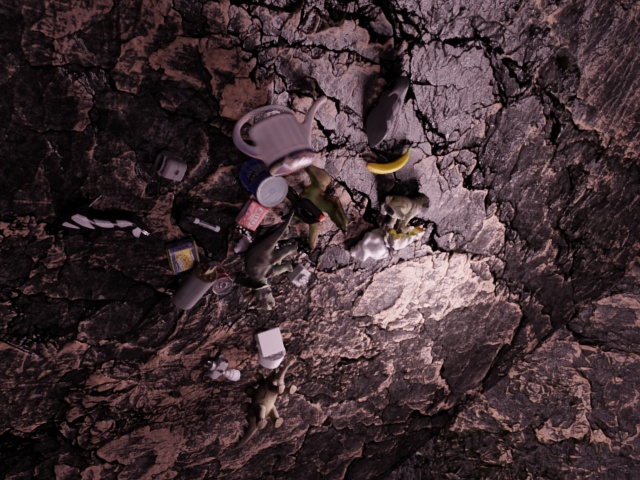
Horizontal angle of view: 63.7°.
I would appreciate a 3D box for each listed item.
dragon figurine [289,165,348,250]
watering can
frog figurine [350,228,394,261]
[{"bbox_3d":[0.005,-0.085,1.695,0.123,0.246,0.401,-30,129,-21],"label":"dragon figurine"},{"bbox_3d":[-0.083,-0.313,1.520,0.351,0.226,0.102,-23,167,-26],"label":"watering can"},{"bbox_3d":[0.197,0.026,2.012,0.159,0.125,0.135,-13,145,18],"label":"frog figurine"}]
